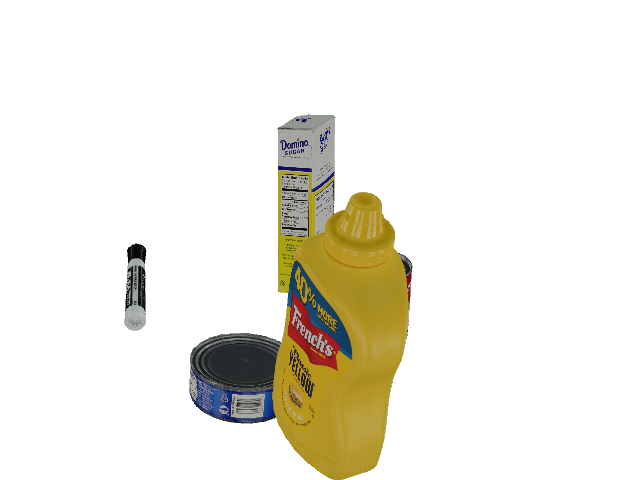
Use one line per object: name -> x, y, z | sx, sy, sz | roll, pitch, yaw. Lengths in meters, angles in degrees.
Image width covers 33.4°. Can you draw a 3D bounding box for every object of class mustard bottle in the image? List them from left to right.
mustard bottle -> 0.014, 0.052, 0.656 | 0.058, 0.192, 0.096 | -11, 42, -25

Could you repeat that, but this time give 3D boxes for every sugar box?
sugar box -> -0.015, -0.040, 1.128 | 0.048, 0.176, 0.093 | 2, 15, 15

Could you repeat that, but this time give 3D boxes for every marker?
marker -> -0.176, 0.041, 1.018 | 0.020, 0.020, 0.121 | 0, 34, -9

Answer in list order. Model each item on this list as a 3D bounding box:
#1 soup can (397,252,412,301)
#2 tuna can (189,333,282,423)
soup can -> 0.074, 0.072, 1.286 | 0.068, 0.102, 0.068 | 0, 30, 0
tuna can -> -0.062, 0.109, 0.850 | 0.086, 0.034, 0.086 | 5, 24, -2
